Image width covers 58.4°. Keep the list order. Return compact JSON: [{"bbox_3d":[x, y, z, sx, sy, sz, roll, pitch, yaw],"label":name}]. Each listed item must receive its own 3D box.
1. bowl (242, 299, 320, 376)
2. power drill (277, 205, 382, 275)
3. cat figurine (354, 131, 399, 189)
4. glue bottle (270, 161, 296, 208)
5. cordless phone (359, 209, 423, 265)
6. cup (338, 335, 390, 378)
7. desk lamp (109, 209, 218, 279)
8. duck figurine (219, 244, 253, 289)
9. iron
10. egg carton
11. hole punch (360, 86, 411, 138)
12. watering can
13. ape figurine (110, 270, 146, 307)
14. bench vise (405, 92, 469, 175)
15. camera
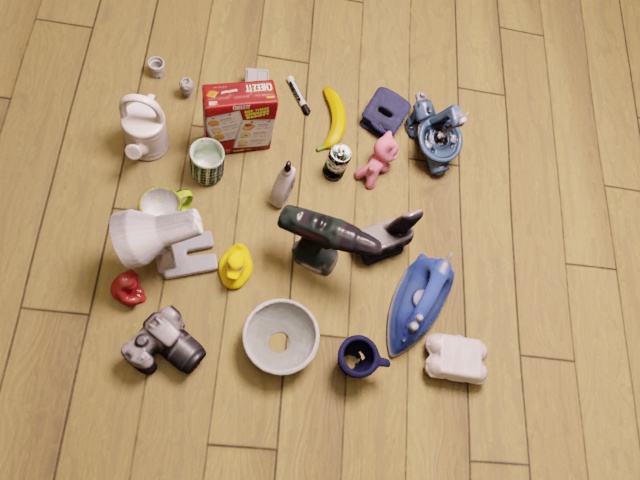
[{"bbox_3d":[-0.088,0.217,1.255,0.167,0.074,0.167,4,69,-9],"label":"bowl"},{"bbox_3d":[0.012,0.005,1.283,0.229,0.208,0.076,23,67,-1],"label":"power drill"},{"bbox_3d":[0.152,-0.208,1.440,0.067,0.117,0.128,37,67,5],"label":"cat figurine"},{"bbox_3d":[-0.081,-0.141,1.340,0.037,0.173,0.078,28,67,1],"label":"glue bottle"},{"bbox_3d":[0.157,-0.023,1.333,0.148,0.185,0.094,-23,75,-18],"label":"cordless phone"},{"bbox_3d":[0.089,0.265,1.259,0.118,0.095,0.092,13,67,-5],"label":"cup"},{"bbox_3d":[-0.325,0.001,1.217,0.203,0.213,0.118,-10,71,-14],"label":"desk lamp"},{"bbox_3d":[-0.189,0.052,1.293,0.077,0.086,0.104,12,68,-6],"label":"duck figurine"},{"bbox_3d":[0.233,0.144,1.307,0.118,0.141,0.258,28,67,1],"label":"iron"},{"bbox_3d":[0.312,0.272,1.313,0.150,0.069,0.107,9,68,-7],"label":"egg carton"},{"bbox_3d":[0.172,-0.330,1.505,0.108,0.091,0.101,32,67,3],"label":"hole punch"},{"bbox_3d":[-0.404,-0.263,1.314,0.101,0.194,0.173,-11,72,-14],"label":"watering can"},{"bbox_3d":[-0.413,0.098,1.230,0.076,0.092,0.078,11,68,-6],"label":"ape figurine"},{"bbox_3d":[0.287,-0.292,1.442,0.122,0.219,0.207,-33,78,-20],"label":"bench vise"},{"bbox_3d":[-0.317,0.226,1.194,0.137,0.100,0.143,39,68,6],"label":"camera"}]
